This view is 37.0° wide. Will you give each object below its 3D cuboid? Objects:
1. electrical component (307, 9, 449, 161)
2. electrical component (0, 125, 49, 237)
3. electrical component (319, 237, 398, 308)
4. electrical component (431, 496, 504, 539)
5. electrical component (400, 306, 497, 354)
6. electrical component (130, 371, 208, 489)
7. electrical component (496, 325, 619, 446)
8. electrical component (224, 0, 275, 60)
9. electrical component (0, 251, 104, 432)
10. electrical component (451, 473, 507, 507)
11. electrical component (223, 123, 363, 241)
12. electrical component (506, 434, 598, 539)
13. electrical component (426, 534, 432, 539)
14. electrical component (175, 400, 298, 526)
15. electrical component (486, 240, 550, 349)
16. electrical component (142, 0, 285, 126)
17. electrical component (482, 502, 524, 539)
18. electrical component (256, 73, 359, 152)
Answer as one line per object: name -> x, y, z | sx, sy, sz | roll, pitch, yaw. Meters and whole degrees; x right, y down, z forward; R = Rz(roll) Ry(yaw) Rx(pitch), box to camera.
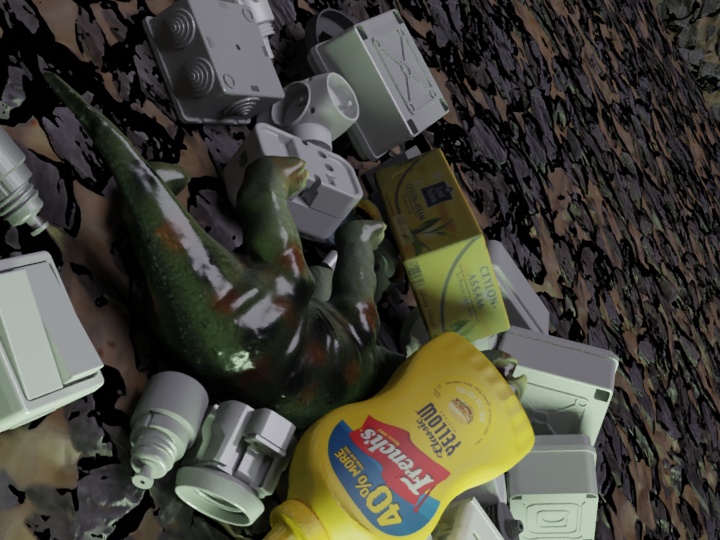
electrical component -> 0.018, -0.164, 0.946 | 0.108, 0.056, 0.109 | 61, 29, -8
electrical component -> -0.207, -0.053, 0.611 | 0.078, 0.040, 0.040 | 54, 31, -19
electrical component -> 0.000, 0.000, 0.886 | 0.055, 0.048, 0.066 | -51, 125, -31
electrical component -> 0.079, 0.264, 0.772 | 0.186, 0.105, 0.060 | 55, 30, -17
electrical component -> 0.080, 0.060, 0.956 | 0.080, 0.080, 0.051 | 65, 24, 0
electrical component -> -0.118, 0.096, 0.643 | 0.040, 0.040, 0.078 | 49, 33, -27
electrical component -> 0.170, 0.117, 0.990 | 0.056, 0.109, 0.108 | -66, 168, -50
electrical component -> -0.092, -0.206, 0.912 | 0.048, 0.048, 0.062 | -38, 109, -60
electrical component -> -0.185, 0.032, 0.561 | 0.062, 0.061, 0.096 | -20, 86, -61
electrical component -> 0.083, 0.150, 0.901 | 0.108, 0.060, 0.108 | -11, 90, -79
electrical component -> -0.054, -0.064, 0.830 | 0.095, 0.059, 0.053 | 20, 34, -34
electrical component -> 0.171, 0.197, 0.964 | 0.113, 0.078, 0.057 | 77, 12, -53
electrical component -> -0.001, 0.186, 0.710 | 0.054, 0.095, 0.059 | 13, 58, -55
electrical component -> -0.078, 0.120, 0.662 | 0.058, 0.078, 0.057 | 37, 58, -22
electrical component -> 0.128, 0.038, 1.053 | 0.113, 0.078, 0.057 | 52, 29, -22
electrical component -> -0.112, -0.164, 0.842 | 0.100, 0.048, 0.099 | -11, 78, -60
electrical component -> 0.094, 0.214, 0.858 | 0.043, 0.081, 0.043 | 38, 39, -39
electrical component -> -0.043, -0.113, 0.887 | 0.044, 0.077, 0.079 | 31, 44, -46
